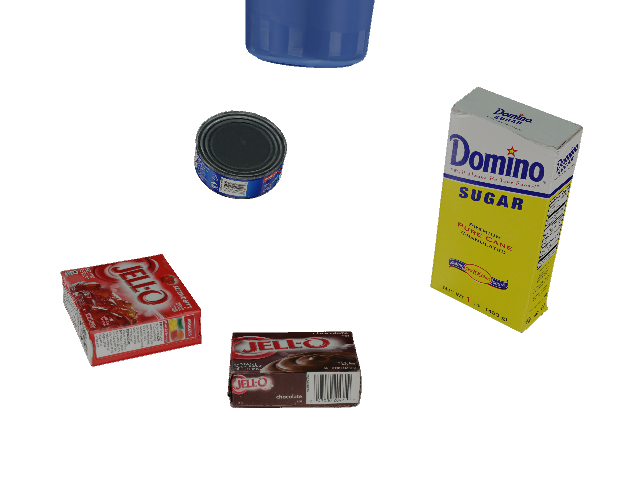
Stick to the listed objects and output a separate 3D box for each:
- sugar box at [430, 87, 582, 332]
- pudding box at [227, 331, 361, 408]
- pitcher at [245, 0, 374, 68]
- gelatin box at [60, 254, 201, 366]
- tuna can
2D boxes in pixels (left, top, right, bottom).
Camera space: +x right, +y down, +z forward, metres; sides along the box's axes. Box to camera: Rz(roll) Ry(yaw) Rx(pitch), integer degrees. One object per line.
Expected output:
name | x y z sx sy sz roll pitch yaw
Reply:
sugar box | 0.140 -0.021 0.828 0.093 0.176 0.048 26 46 30
pudding box | -0.023 0.112 0.936 0.113 0.039 0.090 2 18 -4
pitcher | 0.002 -0.271 0.896 0.145 0.243 0.149 7 18 8
gelatin box | -0.126 0.043 0.704 0.073 0.030 0.089 -10 28 -21
tuna can | -0.076 -0.080 1.008 0.086 0.086 0.034 0 -37 -12
